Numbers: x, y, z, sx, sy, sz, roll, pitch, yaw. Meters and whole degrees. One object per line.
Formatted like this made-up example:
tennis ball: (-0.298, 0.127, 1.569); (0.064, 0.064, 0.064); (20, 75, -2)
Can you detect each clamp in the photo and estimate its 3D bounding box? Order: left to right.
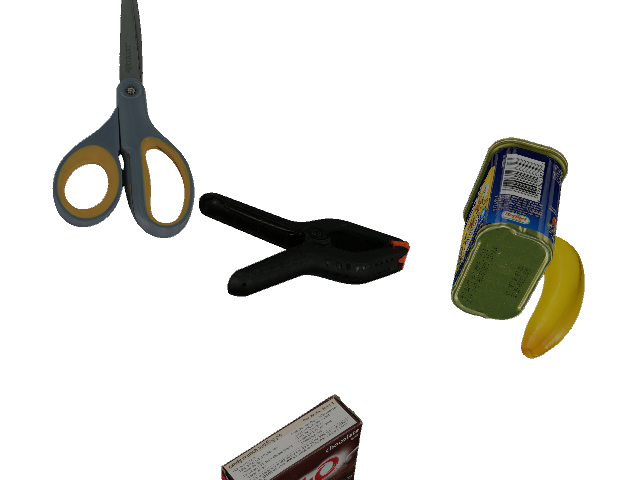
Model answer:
clamp: (-0.011, 0.013, 1.035); (0.209, 0.036, 0.164); (8, 30, -14)

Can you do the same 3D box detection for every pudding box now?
pudding box: (-0.023, 0.181, 0.827); (0.113, 0.090, 0.039); (-31, 58, -27)

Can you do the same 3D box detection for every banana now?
banana: (0.216, 0.043, 1.006); (0.070, 0.037, 0.197); (-25, 25, 18)

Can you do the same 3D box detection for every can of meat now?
can of meat: (0.130, -0.005, 0.742); (0.057, 0.084, 0.102); (17, -40, 2)

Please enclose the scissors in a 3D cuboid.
scissors: (-0.141, -0.085, 0.697); (0.096, 0.202, 0.016); (-15, -26, -17)
